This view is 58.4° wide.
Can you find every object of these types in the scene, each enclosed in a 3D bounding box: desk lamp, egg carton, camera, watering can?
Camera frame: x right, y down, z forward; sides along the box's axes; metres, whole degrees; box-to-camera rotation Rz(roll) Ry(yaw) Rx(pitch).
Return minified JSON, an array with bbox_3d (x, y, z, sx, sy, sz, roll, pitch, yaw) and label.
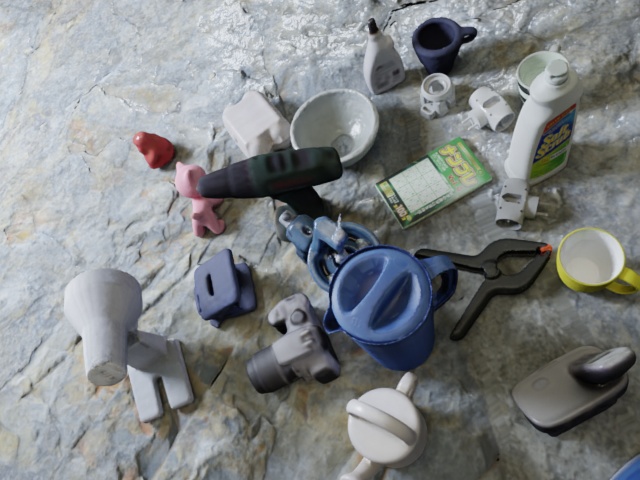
[{"bbox_3d":[-0.310,0.170,0.924,0.118,0.214,0.203,-27,63,3],"label":"desk lamp"},{"bbox_3d":[-0.125,-0.224,1.129,0.107,0.069,0.150,-38,63,-3],"label":"egg carton"},{"bbox_3d":[-0.055,0.174,0.916,0.137,0.101,0.143,-27,63,2],"label":"camera"},{"bbox_3d":[0.088,0.263,0.785,0.100,0.194,0.173,2,67,16],"label":"watering can"}]

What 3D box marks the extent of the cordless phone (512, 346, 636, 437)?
[{"bbox_3d":[0.335,0.189,0.755,0.147,0.185,0.094,-33,62,-1],"label":"cordless phone"}]

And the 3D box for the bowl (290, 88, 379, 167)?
[{"bbox_3d":[0.033,-0.196,1.070,0.167,0.075,0.167,-6,65,13],"label":"bowl"}]

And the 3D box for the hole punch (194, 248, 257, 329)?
[{"bbox_3d":[-0.174,0.084,0.994,0.101,0.091,0.108,-20,63,6],"label":"hole punch"}]

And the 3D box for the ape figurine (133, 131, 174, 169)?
[{"bbox_3d":[-0.345,-0.190,1.161,0.076,0.092,0.078,-9,65,11],"label":"ape figurine"}]

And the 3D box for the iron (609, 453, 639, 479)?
[{"bbox_3d":[0.452,0.304,0.697,0.258,0.142,0.118,-25,63,4],"label":"iron"}]

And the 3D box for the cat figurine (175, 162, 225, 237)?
[{"bbox_3d":[-0.231,-0.084,1.069,0.067,0.118,0.127,-14,64,9],"label":"cat figurine"}]

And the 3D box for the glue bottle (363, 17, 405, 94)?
[{"bbox_3d":[0.111,-0.345,1.060,0.078,0.173,0.037,-26,62,3],"label":"glue bottle"}]

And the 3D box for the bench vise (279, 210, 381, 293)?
[{"bbox_3d":[0.004,0.014,0.904,0.206,0.220,0.121,16,72,21],"label":"bench vise"}]

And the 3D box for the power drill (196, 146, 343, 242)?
[{"bbox_3d":[-0.065,-0.077,0.969,0.229,0.209,0.075,-18,63,7],"label":"power drill"}]

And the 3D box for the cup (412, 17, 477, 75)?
[{"bbox_3d":[0.235,-0.356,1.075,0.117,0.095,0.091,-10,65,11],"label":"cup"}]
